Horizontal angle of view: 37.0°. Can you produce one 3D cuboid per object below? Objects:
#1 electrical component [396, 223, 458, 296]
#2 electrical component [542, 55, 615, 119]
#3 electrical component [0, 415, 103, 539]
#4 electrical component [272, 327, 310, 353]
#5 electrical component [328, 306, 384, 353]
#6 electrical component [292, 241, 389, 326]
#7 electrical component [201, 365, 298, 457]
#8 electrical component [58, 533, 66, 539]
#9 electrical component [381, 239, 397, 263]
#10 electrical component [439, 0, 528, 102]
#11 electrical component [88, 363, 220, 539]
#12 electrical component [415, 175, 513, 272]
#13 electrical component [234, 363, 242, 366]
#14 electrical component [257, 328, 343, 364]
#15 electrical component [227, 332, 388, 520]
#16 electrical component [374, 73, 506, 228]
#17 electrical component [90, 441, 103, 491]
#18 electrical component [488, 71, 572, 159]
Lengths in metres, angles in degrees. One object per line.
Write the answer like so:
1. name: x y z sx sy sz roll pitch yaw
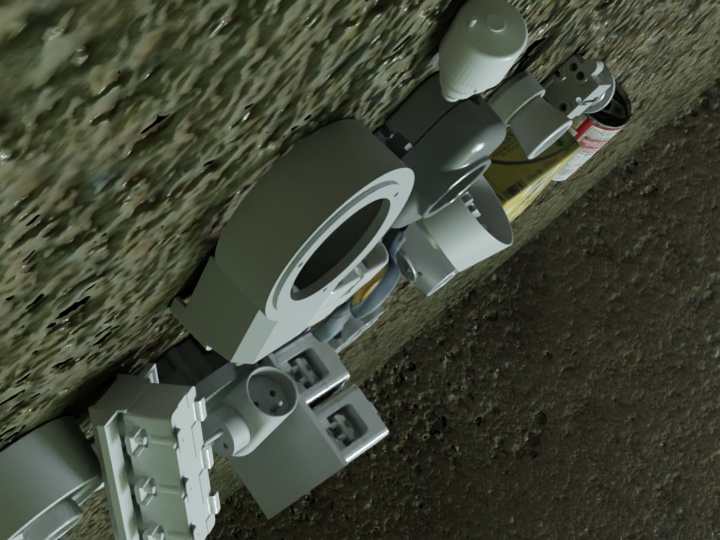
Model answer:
1. electrical component: 0.051 -0.014 1.003 0.044 0.077 0.079 -38 172 -15
2. electrical component: 0.197 -0.163 0.958 0.066 0.048 0.055 -44 163 33
3. electrical component: -0.225 0.158 0.743 0.108 0.060 0.108 -39 173 -6
4. electrical component: -0.070 0.042 0.878 0.079 0.043 0.077 -41 172 19
5. electrical component: -0.023 0.044 1.061 0.078 0.057 0.058 -43 172 24
6. electrical component: -0.032 0.002 0.784 0.059 0.053 0.095 -45 171 36
7. electrical component: -0.095 0.117 0.825 0.079 0.043 0.077 -32 169 -42
8. electrical component: -0.289 0.236 0.783 0.150 0.089 0.061 -33 170 -41
9. electrical component: 0.000 0.000 0.967 0.055 0.048 0.066 -36 176 40
10. electrical component: 0.063 -0.117 0.595 0.040 0.040 0.078 -36 172 -24
11. electrical component: -0.140 0.138 0.746 0.078 0.063 0.121 -60 150 -60
12. electrical component: 0.074 -0.050 0.838 0.064 0.099 0.099 -34 173 7
13. electrical component: -0.086 0.039 0.768 0.040 0.046 0.040 -39 172 -6
14. electrical component: -0.069 0.065 1.001 0.083 0.047 0.076 -41 172 14
15. electrical component: -0.056 0.135 0.931 0.060 0.105 0.186 -30 171 -33
16. electrical component: 0.044 -0.073 0.688 0.095 0.059 0.054 -44 171 29
17. electrical component: -0.210 0.154 0.897 0.061 0.035 0.035 -41 173 -7
18. electrical component: 0.132 -0.122 0.845 0.045 0.055 0.045 -39 172 -6
